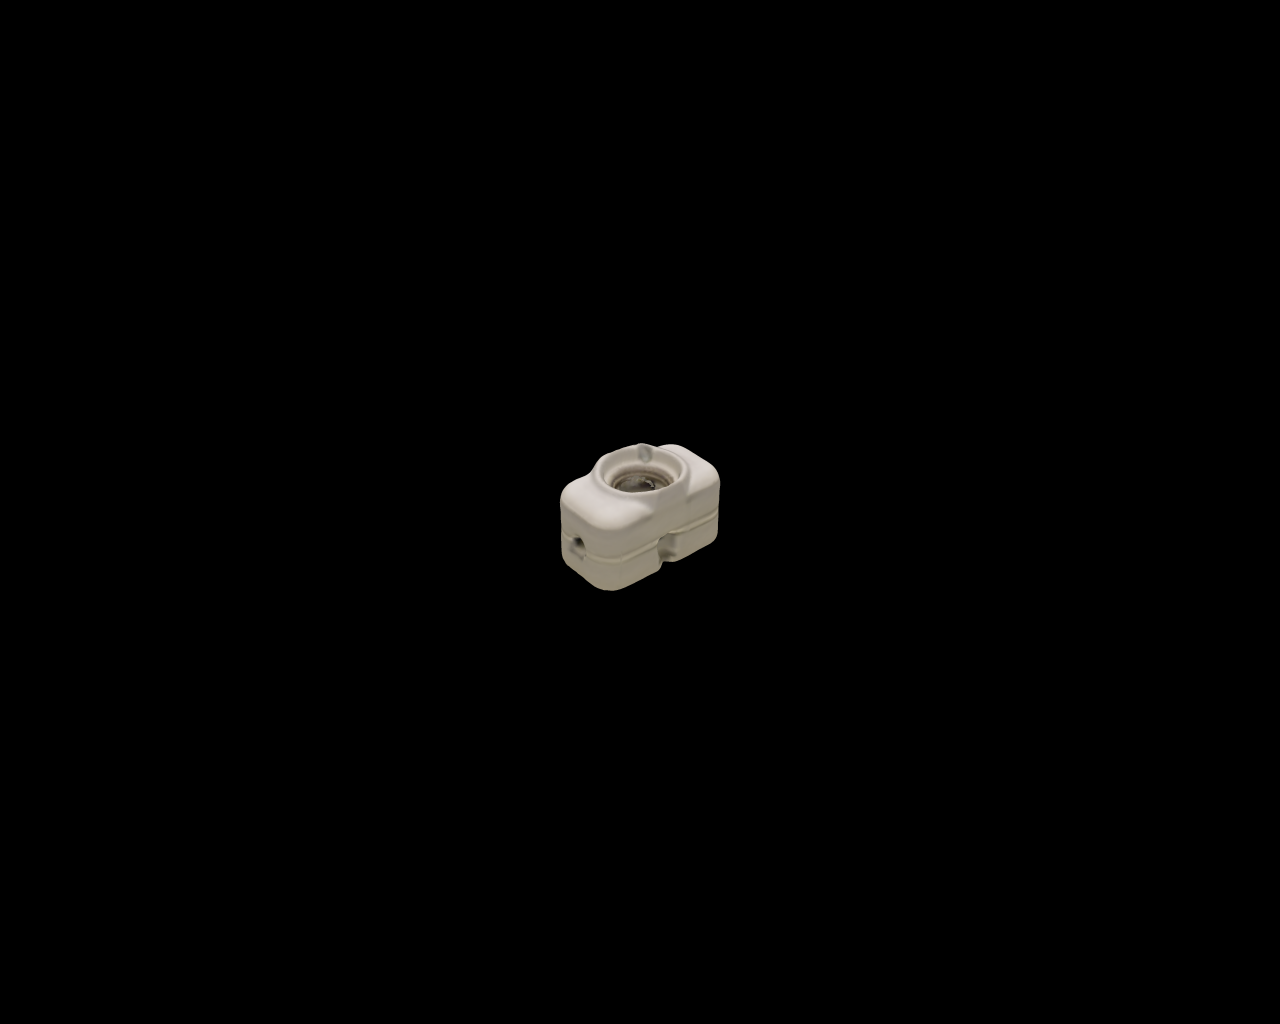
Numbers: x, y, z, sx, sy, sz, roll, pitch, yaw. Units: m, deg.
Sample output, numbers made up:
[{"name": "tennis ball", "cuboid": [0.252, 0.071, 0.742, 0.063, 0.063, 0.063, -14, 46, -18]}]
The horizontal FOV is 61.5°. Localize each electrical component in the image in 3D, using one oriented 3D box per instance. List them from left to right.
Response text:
[{"name": "electrical component", "cuboid": [0.001, -0.003, 0.650, 0.095, 0.059, 0.054, -24, 41, -31]}]
